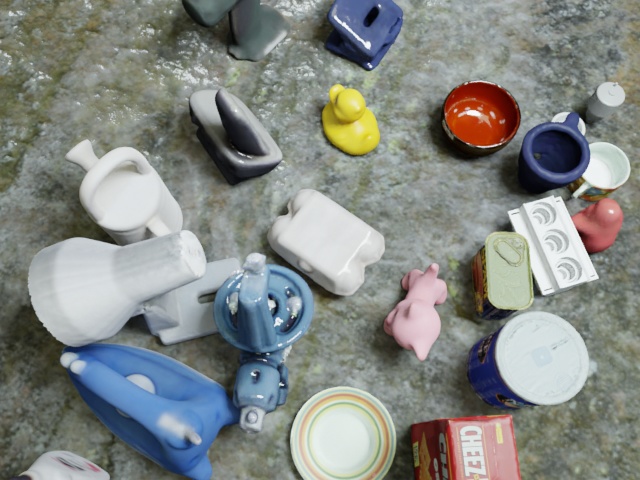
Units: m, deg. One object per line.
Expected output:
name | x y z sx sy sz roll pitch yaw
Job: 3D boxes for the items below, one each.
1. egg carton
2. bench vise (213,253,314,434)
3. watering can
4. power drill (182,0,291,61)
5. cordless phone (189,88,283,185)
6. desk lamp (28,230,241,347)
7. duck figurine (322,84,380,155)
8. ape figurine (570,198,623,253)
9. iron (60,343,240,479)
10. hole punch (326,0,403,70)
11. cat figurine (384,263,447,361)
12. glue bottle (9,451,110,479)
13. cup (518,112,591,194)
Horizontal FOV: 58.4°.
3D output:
egg carton | 0.007 0.003 0.780 0.150 0.069 0.107 34 74 10
bench vise | -0.059 0.109 0.665 0.121 0.220 0.207 -13 72 -4
watering can | -0.254 -0.057 0.733 0.172 0.194 0.101 20 72 7
power drill | -0.096 -0.371 0.833 0.075 0.208 0.230 38 75 12
cordless phone | -0.123 -0.170 0.777 0.094 0.185 0.147 -37 75 -12
desk lamp | -0.202 0.055 0.685 0.203 0.213 0.118 -14 72 -5
duck figurine | 0.046 -0.180 0.834 0.077 0.086 0.104 -34 75 -11
ape figurine | 0.380 -0.027 0.780 0.078 0.092 0.076 2 71 1
iron | -0.226 0.183 0.680 0.258 0.141 0.119 26 73 8
hole punch | 0.072 -0.338 0.884 0.101 0.091 0.109 29 74 9
cat figurine | 0.125 0.089 0.726 0.067 0.118 0.128 21 73 7
glue bottle | -0.298 0.265 0.635 0.078 0.173 0.037 21 72 7
cup | 0.323 -0.116 0.809 0.091 0.095 0.118 28 74 9
